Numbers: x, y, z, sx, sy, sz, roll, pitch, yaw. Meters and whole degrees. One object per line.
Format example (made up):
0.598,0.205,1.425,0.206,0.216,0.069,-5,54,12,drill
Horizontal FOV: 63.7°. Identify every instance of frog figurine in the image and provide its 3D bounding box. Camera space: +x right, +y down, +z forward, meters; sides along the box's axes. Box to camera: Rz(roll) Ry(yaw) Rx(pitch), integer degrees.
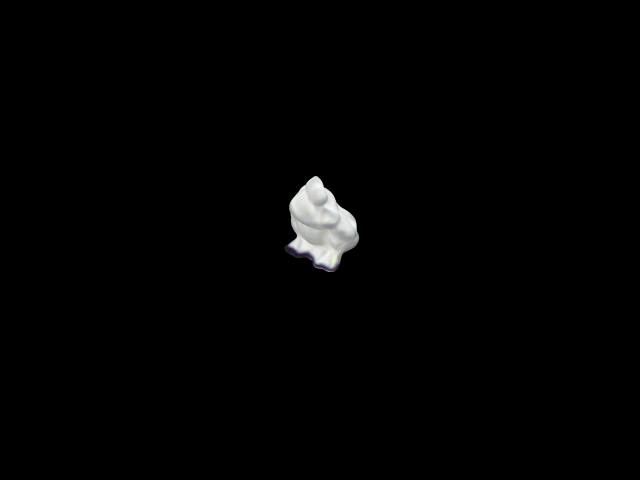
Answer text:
0.003,-0.043,0.850,0.123,0.156,0.140,-17,37,-24,frog figurine
